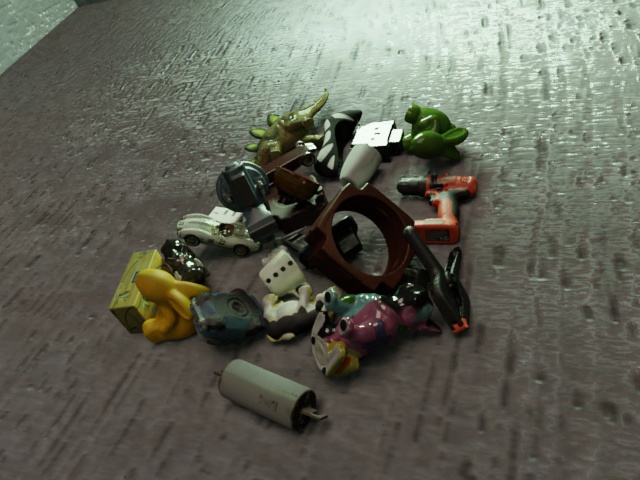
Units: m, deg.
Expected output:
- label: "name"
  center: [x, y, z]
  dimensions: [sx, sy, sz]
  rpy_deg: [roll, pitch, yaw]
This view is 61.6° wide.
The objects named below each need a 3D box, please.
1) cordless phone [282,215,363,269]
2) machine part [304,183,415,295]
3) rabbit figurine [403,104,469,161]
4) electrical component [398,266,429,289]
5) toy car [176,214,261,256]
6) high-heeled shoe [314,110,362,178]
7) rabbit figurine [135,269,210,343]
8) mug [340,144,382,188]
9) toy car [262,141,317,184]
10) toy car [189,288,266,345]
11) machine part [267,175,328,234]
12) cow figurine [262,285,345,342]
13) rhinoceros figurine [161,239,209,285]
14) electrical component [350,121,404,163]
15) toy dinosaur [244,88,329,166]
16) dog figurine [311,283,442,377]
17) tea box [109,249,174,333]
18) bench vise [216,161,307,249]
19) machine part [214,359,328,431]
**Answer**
- label: "cordless phone"
  center: [-0.002, -0.005, 1.220]
  dimensions: [0.146, 0.088, 0.184]
  rpy_deg: [-35, 26, -14]
- label: "machine part"
  center: [0.085, 0.003, 1.087]
  dimensions: [0.201, 0.087, 0.201]
  rpy_deg: [38, 60, -6]
- label: "rabbit figurine"
  center: [0.273, -0.240, 1.316]
  dimensions: [0.159, 0.121, 0.170]
  rpy_deg: [16, 36, 7]
- label: "electrical component"
  center: [0.191, 0.085, 1.052]
  dimensions: [0.021, 0.094, 0.063]
  rpy_deg: [21, 93, 45]
- label: "toy car"
  center: [-0.240, -0.015, 1.281]
  dimensions: [0.202, 0.056, 0.073]
  rpy_deg: [12, 41, -10]
- label: "high-heeled shoe"
  center: [0.067, -0.265, 1.448]
  dimensions: [0.249, 0.086, 0.145]
  rpy_deg: [-44, 50, -17]
- label: "rabbit figurine"
  center: [-0.317, 0.131, 1.127]
  dimensions: [0.163, 0.173, 0.122]
  rpy_deg: [2, 43, 29]
- label: "mug"
  center: [0.088, -0.176, 1.353]
  dimensions: [0.110, 0.080, 0.107]
  rpy_deg: [-5, 46, 51]
- label: "toy car"
  center: [-0.097, -0.185, 1.375]
  dimensions: [0.202, 0.053, 0.089]
  rpy_deg: [-29, 35, -3]
- label: "toy car"
  center: [-0.194, 0.167, 1.087]
  dimensions: [0.109, 0.161, 0.103]
  rpy_deg: [54, 123, 32]
- label: "machine part"
  center: [-0.069, -0.094, 1.343]
  dimensions: [0.179, 0.056, 0.179]
  rpy_deg: [-12, 42, 11]
- label: "cow figurine"
  center: [-0.030, 0.147, 1.074]
  dimensions: [0.167, 0.068, 0.098]
  rpy_deg: [-14, 49, 12]
- label: "rhinoceros figurine"
  center: [-0.313, 0.054, 1.249]
  dimensions: [0.073, 0.111, 0.191]
  rpy_deg: [-32, 36, -14]
- label: "electrical component"
  center: [0.155, -0.259, 1.421]
  dimensions: [0.134, 0.058, 0.115]
  rpy_deg: [-1, 48, 21]
- label: "toy dinosaur"
  center: [-0.089, -0.308, 1.536]
  dimensions: [0.199, 0.104, 0.471]
  rpy_deg: [21, 52, 40]
- label: "dog figurine"
  center: [0.110, 0.162, 0.988]
  dimensions: [0.219, 0.191, 0.109]
  rpy_deg: [3, 32, -26]
- label: "tea box"
  center: [-0.405, 0.116, 1.231]
  dimensions: [0.068, 0.098, 0.170]
  rpy_deg: [-9, 45, 14]
- label: "bench vise"
  center: [-0.160, -0.094, 1.243]
  dimensions: [0.129, 0.223, 0.241]
  rpy_deg: [-37, 27, 1]
- label: "machine part"
  center: [-0.096, 0.275, 0.963]
  dimensions: [0.244, 0.079, 0.079]
  rpy_deg: [15, 53, 32]
